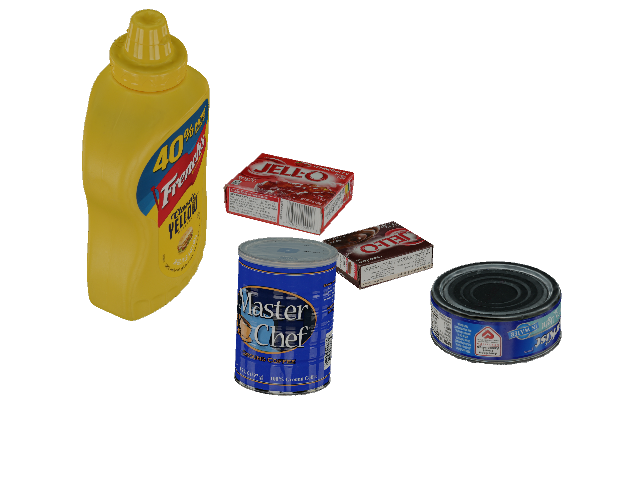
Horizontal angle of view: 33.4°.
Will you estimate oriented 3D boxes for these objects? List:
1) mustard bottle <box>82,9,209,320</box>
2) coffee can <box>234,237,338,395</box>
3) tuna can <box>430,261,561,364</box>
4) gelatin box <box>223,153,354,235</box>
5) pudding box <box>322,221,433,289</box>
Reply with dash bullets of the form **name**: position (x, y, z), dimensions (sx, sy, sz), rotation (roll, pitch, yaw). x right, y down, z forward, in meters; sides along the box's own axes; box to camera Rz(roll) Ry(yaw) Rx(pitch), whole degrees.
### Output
- **mustard bottle**: position (-0.099, -0.048, 0.616), dimensions (0.058, 0.192, 0.096), rotation (24, 47, 15)
- **coffee can**: position (-0.036, 0.076, 1.104), dimensions (0.103, 0.140, 0.103), rotation (3, 13, -1)
- **tuna can**: position (0.115, 0.046, 0.699), dimensions (0.086, 0.034, 0.086), rotation (-4, 24, 1)
- **gelatin box**: position (-0.026, -0.041, 0.895), dimensions (0.089, 0.030, 0.073), rotation (14, 31, 18)
- **pudding box**: position (0.073, 0.017, 1.350), dimensions (0.113, 0.039, 0.090), rotation (-17, 28, -25)
